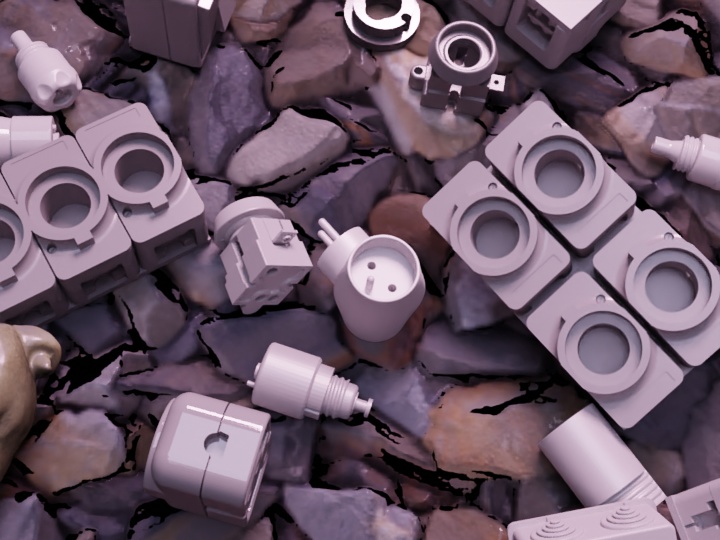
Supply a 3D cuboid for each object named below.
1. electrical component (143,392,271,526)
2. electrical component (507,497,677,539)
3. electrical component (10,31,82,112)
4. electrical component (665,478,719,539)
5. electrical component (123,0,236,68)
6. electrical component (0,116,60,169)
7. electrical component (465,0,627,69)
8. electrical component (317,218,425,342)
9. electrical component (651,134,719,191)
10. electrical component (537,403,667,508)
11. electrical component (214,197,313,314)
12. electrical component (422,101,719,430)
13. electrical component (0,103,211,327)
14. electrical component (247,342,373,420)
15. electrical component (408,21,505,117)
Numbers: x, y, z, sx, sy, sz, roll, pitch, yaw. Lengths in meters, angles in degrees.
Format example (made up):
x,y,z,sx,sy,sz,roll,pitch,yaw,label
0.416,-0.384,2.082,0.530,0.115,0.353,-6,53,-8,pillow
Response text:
x,y,z,sx,sy,sz,roll,pitch,yaw,label
-0.087,0.108,0.616,0.059,0.095,0.053,15,68,2,electrical component
0.137,0.184,0.608,0.100,0.048,0.099,-10,94,-2,electrical component
-0.220,-0.139,0.738,0.035,0.035,0.061,-34,72,-16,electrical component
0.257,0.201,0.597,0.105,0.060,0.186,2,62,-44,electrical component
-0.122,-0.191,0.732,0.061,0.096,0.061,17,68,1,electrical component
-0.233,-0.084,0.712,0.065,0.044,0.044,-2,68,-10,electrical component
0.117,-0.229,0.784,0.150,0.061,0.089,43,72,12,electrical component
0.000,0.000,0.676,0.043,0.077,0.079,-38,75,-17,electrical component
0.234,-0.078,0.748,0.061,0.035,0.035,18,68,6,electrical component
0.150,0.126,0.655,0.043,0.043,0.081,-32,74,-16,electrical component
-0.065,-0.013,0.689,0.048,0.066,0.055,1,54,-42,electrical component
0.140,-0.004,0.678,0.105,0.060,0.186,-43,76,5,electrical component
-0.183,-0.032,0.682,0.150,0.061,0.089,-28,73,-14,electrical component
-0.031,0.073,0.664,0.078,0.040,0.040,18,68,3,electrical component
0.069,-0.140,0.748,0.066,0.055,0.048,10,68,0,electrical component
